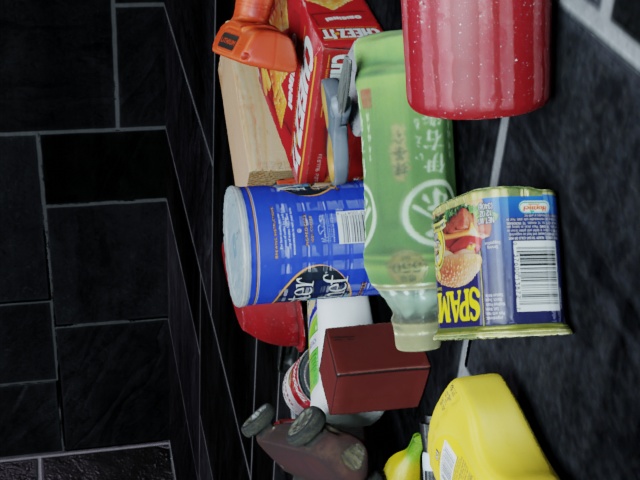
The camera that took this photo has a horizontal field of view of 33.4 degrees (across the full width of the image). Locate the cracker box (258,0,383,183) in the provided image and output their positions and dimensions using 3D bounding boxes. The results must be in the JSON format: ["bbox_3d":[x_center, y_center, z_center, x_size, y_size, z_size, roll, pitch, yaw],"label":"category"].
[{"bbox_3d":[-0.004,-0.163,1.007,0.214,0.072,0.164,-110,21,-49],"label":"cracker box"}]

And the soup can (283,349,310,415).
[{"bbox_3d":[0.002,0.144,1.082,0.102,0.068,0.068,125,140,-71],"label":"soup can"}]

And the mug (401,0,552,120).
[{"bbox_3d":[0.091,-0.119,0.604,0.117,0.093,0.081,-49,-42,-63],"label":"mug"}]

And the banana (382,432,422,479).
[{"bbox_3d":[0.074,0.259,0.868,0.070,0.037,0.198,125,139,-73],"label":"banana"}]

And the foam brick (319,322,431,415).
[{"bbox_3d":[0.043,0.104,0.871,0.053,0.078,0.051,-105,16,-46],"label":"foam brick"}]

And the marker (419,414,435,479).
[{"bbox_3d":[0.089,0.195,0.825,0.020,0.020,0.121,177,89,-77],"label":"marker"}]

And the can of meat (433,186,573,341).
[{"bbox_3d":[0.104,0.016,0.630,0.102,0.057,0.084,155,113,-76],"label":"can of meat"}]

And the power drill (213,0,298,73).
[{"bbox_3d":[-0.034,-0.241,0.908,0.185,0.057,0.188,-144,65,-65],"label":"power drill"}]

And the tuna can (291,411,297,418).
[{"bbox_3d":[-0.009,0.200,1.221,0.086,0.033,0.086,176,90,-77],"label":"tuna can"}]

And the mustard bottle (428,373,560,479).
[{"bbox_3d":[0.117,0.169,0.610,0.192,0.058,0.096,-113,23,-56],"label":"mustard bottle"}]

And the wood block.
[{"bbox_3d":[-0.055,-0.138,1.197,0.091,0.090,0.206,107,156,-58],"label":"wood block"}]

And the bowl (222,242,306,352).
[{"bbox_3d":[-0.062,0.041,1.078,0.162,0.055,0.162,167,90,-80],"label":"bowl"}]

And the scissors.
[{"bbox_3d":[0.013,-0.114,0.817,0.202,0.016,0.096,91,171,-62],"label":"scissors"}]

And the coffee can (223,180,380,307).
[{"bbox_3d":[-0.006,0.001,0.911,0.103,0.140,0.103,176,90,-77],"label":"coffee can"}]

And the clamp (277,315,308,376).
[{"bbox_3d":[-0.026,0.053,1.231,0.165,0.036,0.210,132,134,-61],"label":"clamp"}]

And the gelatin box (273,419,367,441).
[{"bbox_3d":[-0.004,0.196,1.075,0.073,0.089,0.030,127,138,-71],"label":"gelatin box"}]

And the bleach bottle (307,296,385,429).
[{"bbox_3d":[0.015,0.046,1.014,0.103,0.068,0.251,107,159,-67],"label":"bleach bottle"}]

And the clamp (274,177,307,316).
[{"bbox_3d":[-0.035,-0.012,1.129,0.171,0.039,0.120,94,157,-43],"label":"clamp"}]
